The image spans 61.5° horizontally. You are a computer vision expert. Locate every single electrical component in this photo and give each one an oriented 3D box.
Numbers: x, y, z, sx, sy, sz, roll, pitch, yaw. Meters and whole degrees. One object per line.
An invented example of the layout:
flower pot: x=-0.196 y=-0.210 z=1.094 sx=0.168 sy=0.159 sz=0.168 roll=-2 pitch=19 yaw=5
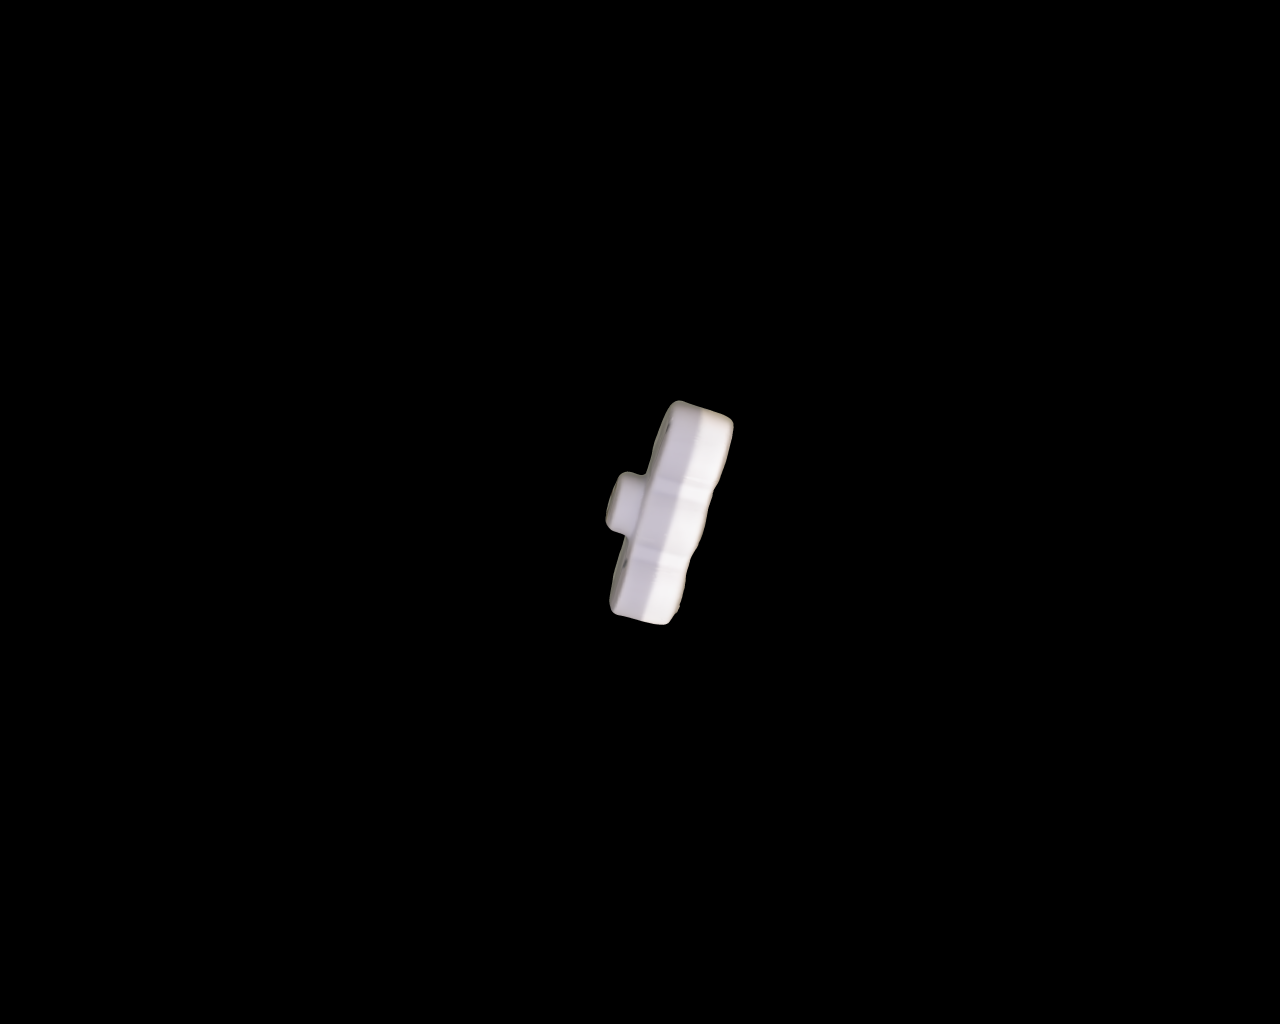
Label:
electrical component: x=0.001 y=-0.003 z=0.650 sx=0.074 sy=0.138 sz=0.052 roll=17 pitch=16 yaw=-5
